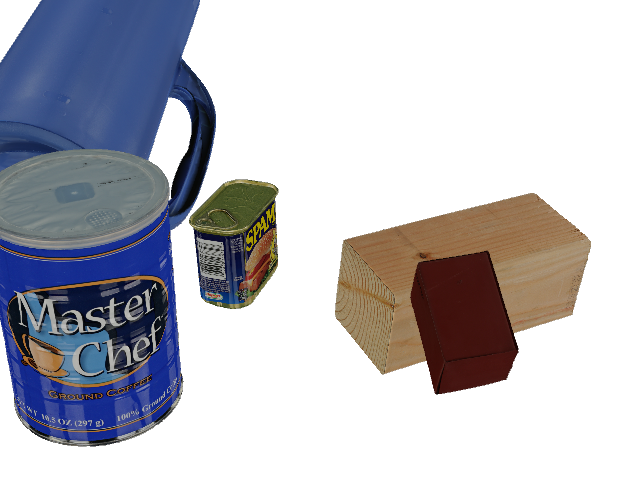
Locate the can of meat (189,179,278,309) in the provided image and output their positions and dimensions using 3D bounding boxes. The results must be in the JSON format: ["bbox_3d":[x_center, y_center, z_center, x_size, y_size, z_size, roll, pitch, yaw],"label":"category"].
[{"bbox_3d":[-0.077,0.003,0.991,0.057,0.084,0.102,9,30,18],"label":"can of meat"}]

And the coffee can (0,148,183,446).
[{"bbox_3d":[-0.134,0.032,0.616,0.103,0.140,0.103,0,31,0],"label":"coffee can"}]

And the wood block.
[{"bbox_3d":[0.127,0.034,0.958,0.205,0.090,0.091,-13,39,-24],"label":"wood block"}]

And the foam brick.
[{"bbox_3d":[0.096,0.055,0.720,0.051,0.078,0.053,-8,-30,-7],"label":"foam brick"}]

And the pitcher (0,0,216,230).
[{"bbox_3d":[-0.162,-0.120,0.805,0.145,0.242,0.149,-4,-40,25],"label":"pitcher"}]
